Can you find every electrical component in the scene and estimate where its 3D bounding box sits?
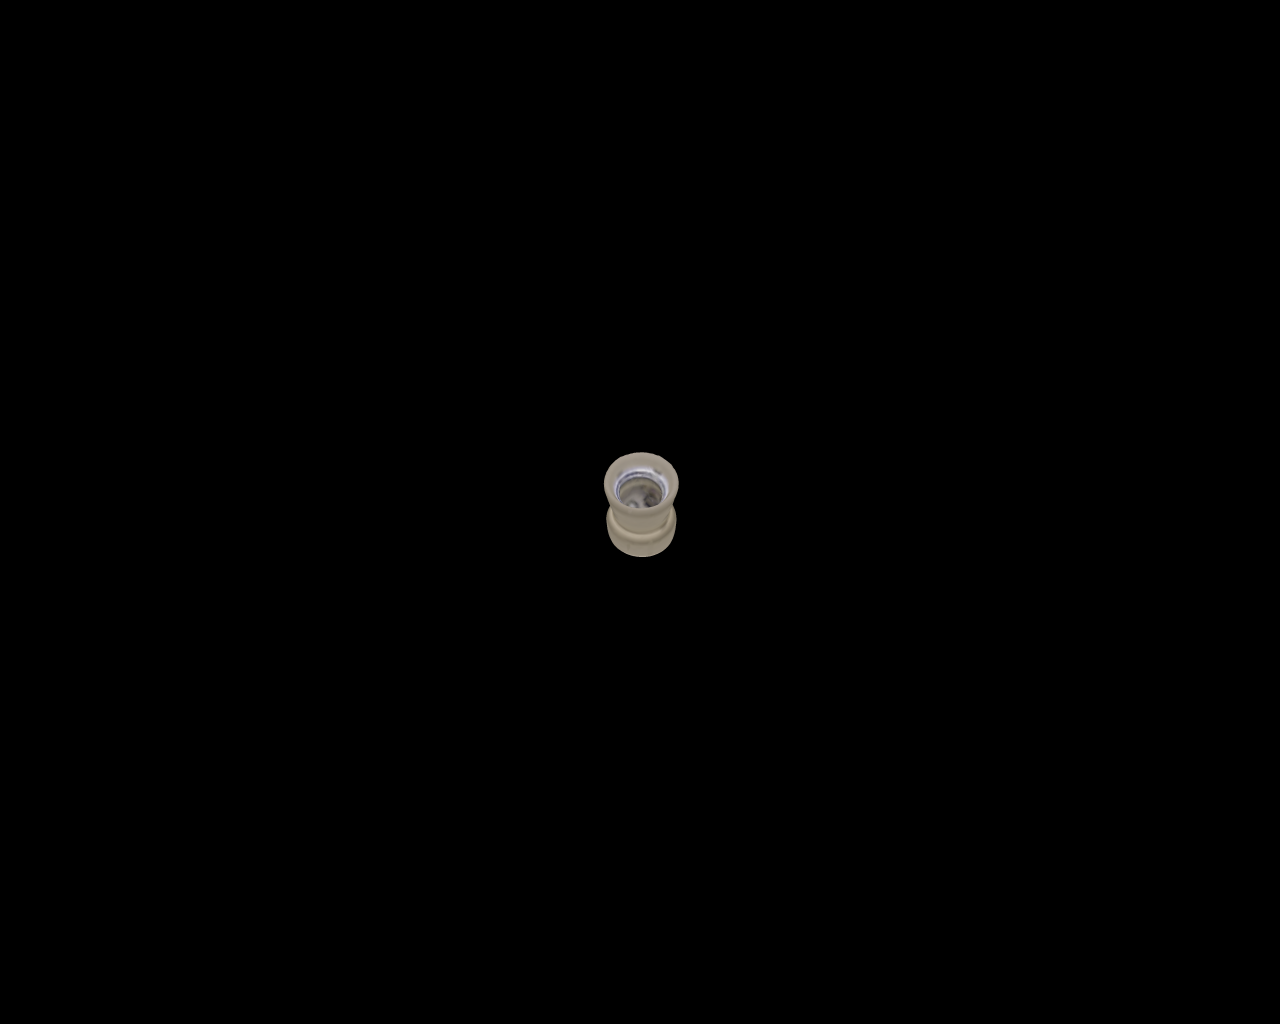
[{"bbox_3d":[0.001,-0.003,0.650,0.045,0.045,0.055,0,-36,0],"label":"electrical component"}]
